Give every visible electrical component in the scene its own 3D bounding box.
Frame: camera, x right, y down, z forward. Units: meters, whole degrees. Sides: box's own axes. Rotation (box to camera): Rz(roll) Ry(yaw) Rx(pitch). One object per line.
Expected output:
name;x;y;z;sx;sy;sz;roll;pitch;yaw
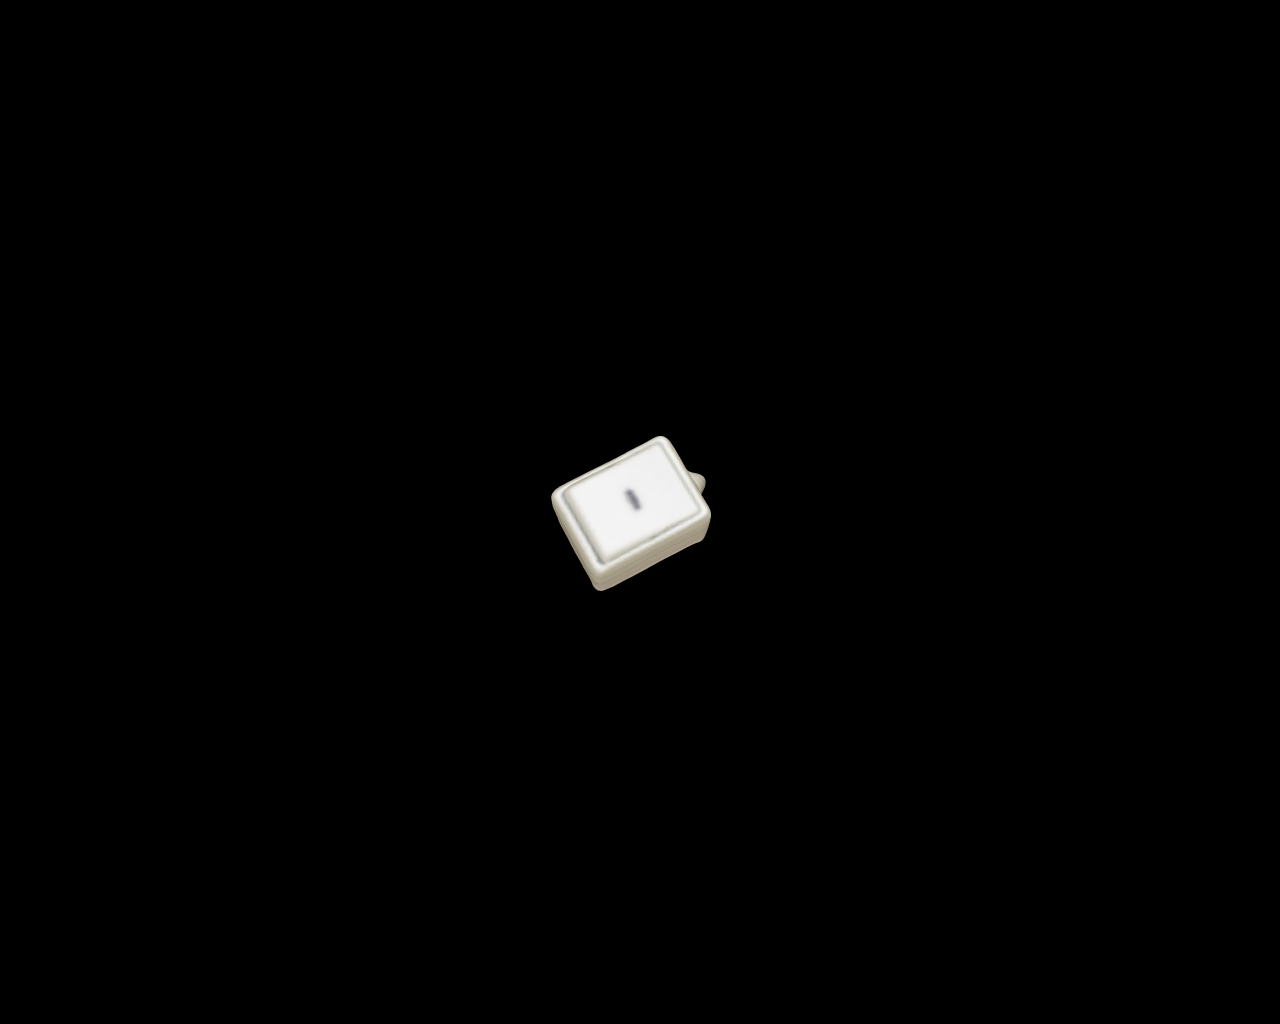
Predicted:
electrical component;0.001;-0.003;0.650;0.096;0.062;0.061;-27;-14;-7
